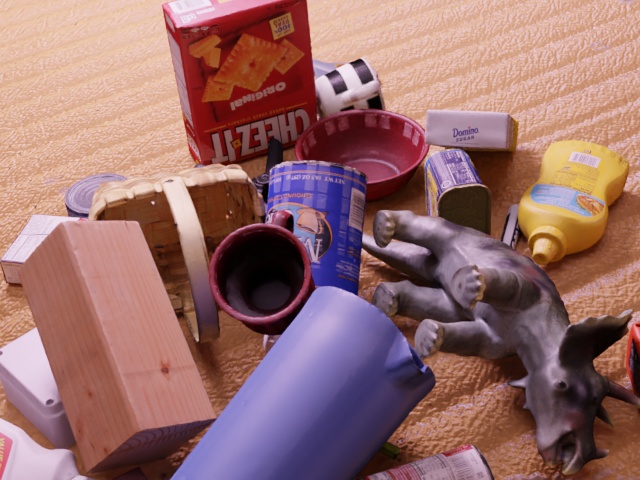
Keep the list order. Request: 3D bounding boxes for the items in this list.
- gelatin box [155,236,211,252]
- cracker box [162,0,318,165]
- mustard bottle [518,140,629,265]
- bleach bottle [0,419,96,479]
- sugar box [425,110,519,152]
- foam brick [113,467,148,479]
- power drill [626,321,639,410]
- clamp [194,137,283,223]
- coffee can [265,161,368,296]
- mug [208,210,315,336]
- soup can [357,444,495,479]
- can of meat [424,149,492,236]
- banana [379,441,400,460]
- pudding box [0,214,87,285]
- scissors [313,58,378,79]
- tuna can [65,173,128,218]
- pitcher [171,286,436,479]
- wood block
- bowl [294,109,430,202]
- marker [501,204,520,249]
[{"bbox_3d":[-0.169,-0.023,1.247,0.089,0.030,0.073,-15,38,-11],"label":"gelatin box"},{"bbox_3d":[-0.092,-0.203,1.316,0.164,0.214,0.072,-17,41,-13],"label":"cracker box"},{"bbox_3d":[0.272,-0.036,1.179,0.096,0.058,0.191,18,44,19],"label":"mustard bottle"},{"bbox_3d":[-0.311,0.195,0.963,0.251,0.068,0.102,10,49,17],"label":"bleach bottle"},{"bbox_3d":[0.180,-0.126,1.248,0.093,0.048,0.176,4,7,14],"label":"sugar box"},{"bbox_3d":[-0.173,0.239,0.898,0.078,0.051,0.053,-25,41,-22],"label":"foam brick"},{"bbox_3d":[0.382,0.129,0.959,0.187,0.057,0.184,-2,35,1],"label":"power drill"},{"bbox_3d":[-0.078,-0.059,1.273,0.120,0.039,0.171,-20,41,-10],"label":"clamp"},{"bbox_3d":[-0.007,0.001,1.084,0.103,0.102,0.140,3,77,11],"label":"coffee can"},{"bbox_3d":[-0.046,0.030,0.984,0.093,0.081,0.117,10,74,11],"label":"mug"},{"bbox_3d":[0.089,0.215,0.880,0.102,0.068,0.068,-15,39,-12],"label":"soup can"},{"bbox_3d":[0.148,-0.038,1.166,0.057,0.102,0.084,-8,36,-4],"label":"can of meat"},{"bbox_3d":[0.036,0.132,1.022,0.069,0.037,0.197,13,39,-10],"label":"banana"},{"bbox_3d":[-0.292,0.014,1.210,0.113,0.039,0.090,3,40,15],"label":"pudding box"},{"bbox_3d":[-0.016,-0.237,1.507,0.202,0.016,0.096,15,43,25],"label":"scissors"},{"bbox_3d":[-0.262,-0.044,1.282,0.086,0.034,0.086,-4,38,3],"label":"tuna can"},{"bbox_3d":[-0.029,0.166,0.892,0.145,0.149,0.242,34,67,18],"label":"pitcher"},{"bbox_3d":[-0.186,0.092,0.963,0.090,0.090,0.206,0,58,-48],"label":"wood block"},{"bbox_3d":[0.052,-0.093,1.284,0.162,0.055,0.162,-4,38,3],"label":"bowl"},{"bbox_3d":[0.206,0.003,1.170,0.020,0.020,0.121,8,40,17],"label":"marker"}]
